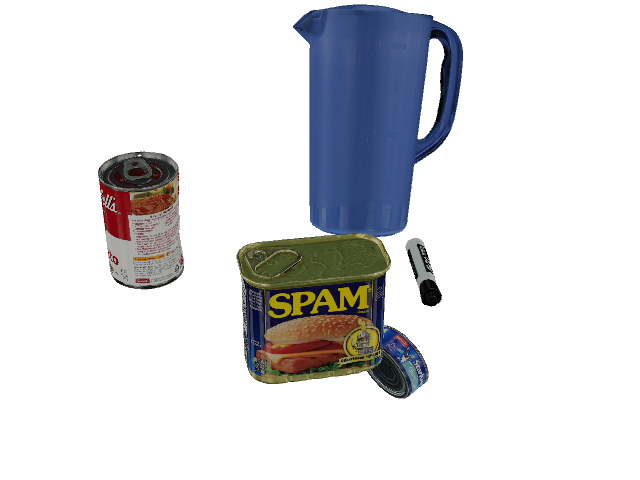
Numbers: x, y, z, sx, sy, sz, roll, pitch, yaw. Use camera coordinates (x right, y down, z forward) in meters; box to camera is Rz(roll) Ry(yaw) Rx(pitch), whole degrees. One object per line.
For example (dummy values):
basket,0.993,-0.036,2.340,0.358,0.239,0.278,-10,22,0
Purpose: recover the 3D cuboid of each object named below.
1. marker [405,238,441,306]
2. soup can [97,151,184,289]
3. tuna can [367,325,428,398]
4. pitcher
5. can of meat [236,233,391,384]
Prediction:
marker,0.097,0.030,1.010,0.020,0.020,0.121,0,23,-3
soup can,-0.154,-0.017,0.930,0.068,0.102,0.068,0,32,0
tuna can,0.086,0.146,1.272,0.033,0.086,0.086,-36,17,-26
pitcher,0.058,-0.131,1.157,0.149,0.243,0.144,9,12,28
can of meat,-0.005,0.048,0.737,0.102,0.084,0.057,-5,30,-10
